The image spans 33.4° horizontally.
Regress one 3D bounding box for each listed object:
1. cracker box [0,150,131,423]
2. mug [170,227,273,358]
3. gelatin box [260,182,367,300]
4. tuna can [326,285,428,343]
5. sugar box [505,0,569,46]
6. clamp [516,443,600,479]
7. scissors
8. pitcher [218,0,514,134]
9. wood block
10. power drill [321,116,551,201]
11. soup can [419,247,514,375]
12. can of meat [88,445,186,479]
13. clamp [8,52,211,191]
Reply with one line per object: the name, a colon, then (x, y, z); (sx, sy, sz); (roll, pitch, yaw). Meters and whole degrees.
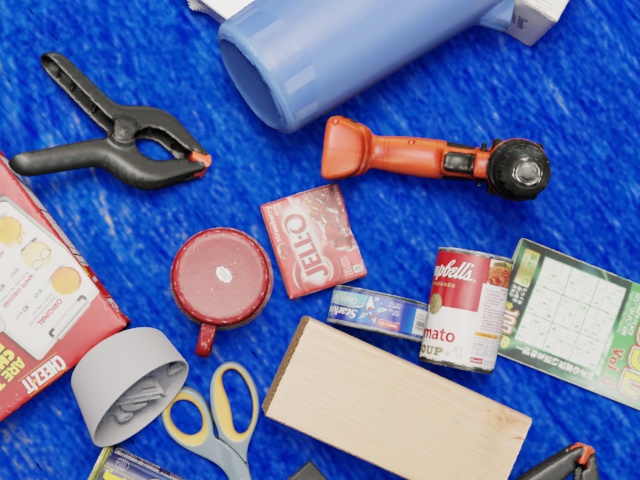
cracker box: (-0.291, 0.036, 0.913); (0.164, 0.072, 0.213); (-37, 91, -4)
mug: (-0.089, 0.044, 0.921); (0.093, 0.081, 0.117); (17, 86, -3)
gelatin box: (-0.006, 0.001, 0.955); (0.073, 0.030, 0.089); (-17, 88, -5)
tuna can: (0.050, 0.064, 0.928); (0.086, 0.086, 0.034); (13, 85, -3)
sugar box: (0.225, -0.267, 0.955); (0.048, 0.093, 0.176); (33, 85, -1)
clamp: (0.201, 0.283, 0.950); (0.164, 0.036, 0.210); (33, 85, -2)
scissors: (-0.089, 0.210, 0.944); (0.096, 0.016, 0.202); (-3, 86, -2)
pitcher: (0.032, -0.205, 0.904); (0.242, 0.145, 0.149); (-35, 48, -13)
wood block: (0.062, 0.148, 0.922); (0.206, 0.090, 0.091); (24, 85, -3)
power drill: (0.098, -0.066, 0.899); (0.187, 0.184, 0.057); (8, 94, 5)
soup can: (0.129, 0.062, 0.942); (0.068, 0.068, 0.102); (11, 86, -4)
can of meat: (-0.168, 0.236, 0.918); (0.084, 0.057, 0.102); (26, 85, -4)
clamp: (-0.179, -0.099, 0.932); (0.171, 0.039, 0.120); (10, 71, -23)
